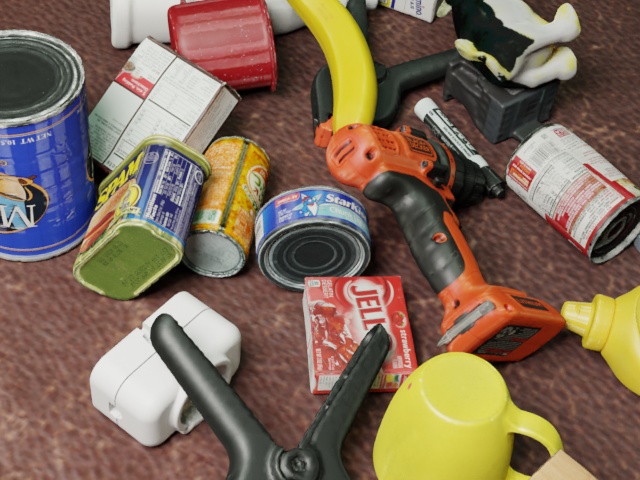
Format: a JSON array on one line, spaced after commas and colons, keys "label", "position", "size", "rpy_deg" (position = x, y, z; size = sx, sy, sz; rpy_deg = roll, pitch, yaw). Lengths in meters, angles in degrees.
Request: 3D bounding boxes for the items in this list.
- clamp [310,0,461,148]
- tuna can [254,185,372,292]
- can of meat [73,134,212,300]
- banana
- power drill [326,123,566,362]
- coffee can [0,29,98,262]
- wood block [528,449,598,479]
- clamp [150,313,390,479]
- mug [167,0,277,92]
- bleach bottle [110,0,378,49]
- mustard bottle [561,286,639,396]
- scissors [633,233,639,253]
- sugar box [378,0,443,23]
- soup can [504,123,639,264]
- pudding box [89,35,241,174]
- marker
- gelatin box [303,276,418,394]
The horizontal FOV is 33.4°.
[{"label": "clamp", "position": [0.054, -0.141, 0.947], "size": [0.120, 0.039, 0.171], "rpy_deg": [21, 59, 8]}, {"label": "tuna can", "position": [-0.005, 0.001, 0.784], "size": [0.086, 0.086, 0.034], "rpy_deg": [0, 49, -6]}, {"label": "can of meat", "position": [-0.130, -0.014, 0.775], "size": [0.057, 0.102, 0.084], "rpy_deg": [31, 47, -23]}, {"label": "banana", "position": [0.010, -0.156, 0.906], "size": [0.069, 0.037, 0.198], "rpy_deg": [-18, 63, -16]}, {"label": "power drill", "position": [0.101, 0.000, 0.787], "size": [0.184, 0.057, 0.188], "rpy_deg": [7, 45, -50]}, {"label": "coffee can", "position": [-0.219, -0.067, 0.784], "size": [0.102, 0.140, 0.103], "rpy_deg": [3, 48, -4]}, {"label": "wood block", "position": [0.180, 0.231, 0.597], "size": [0.090, 0.091, 0.206], "rpy_deg": [-35, 60, -31]}, {"label": "clamp", "position": [-0.012, 0.139, 0.666], "size": [0.164, 0.036, 0.210], "rpy_deg": [-3, 65, -25]}, {"label": "mug", "position": [-0.088, -0.180, 0.925], "size": [0.081, 0.093, 0.117], "rpy_deg": [-10, 93, -9]}, {"label": "bleach bottle", "position": [-0.068, -0.227, 0.999], "size": [0.250, 0.068, 0.102], "rpy_deg": [-1, 56, -12]}, {"label": "mustard bottle", "position": [0.268, 0.078, 0.765], "size": [0.192, 0.058, 0.096], "rpy_deg": [15, 53, 8]}, {"label": "scissors", "position": [0.325, 0.035, 0.838], "size": [0.096, 0.016, 0.202], "rpy_deg": [-16, 52, -17]}, {"label": "sugar box", "position": [0.049, -0.285, 1.073], "size": [0.176, 0.048, 0.093], "rpy_deg": [20, 49, 13]}, {"label": "soup can", "position": [0.206, -0.039, 0.856], "size": [0.068, 0.068, 0.102], "rpy_deg": [-26, 56, -26]}, {"label": "pudding box", "position": [-0.132, -0.095, 0.855], "size": [0.090, 0.039, 0.113], "rpy_deg": [34, 89, 21]}, {"label": "marker", "position": [0.121, -0.078, 0.914], "size": [0.020, 0.020, 0.121], "rpy_deg": [-20, 53, -22]}, {"label": "gelatin box", "position": [0.027, 0.066, 0.767], "size": [0.073, 0.030, 0.089], "rpy_deg": [0, 49, -7]}]
